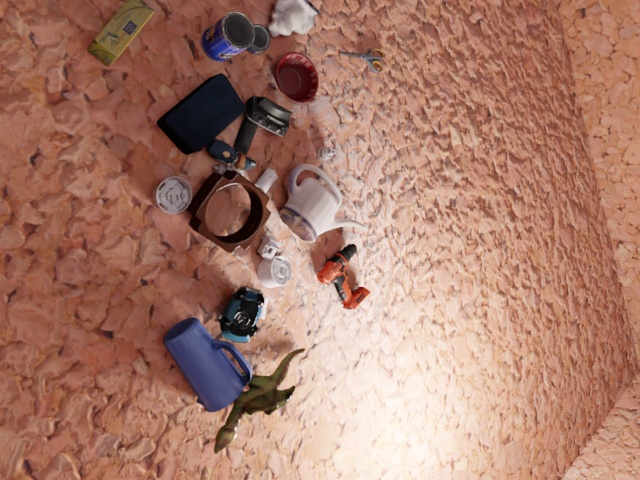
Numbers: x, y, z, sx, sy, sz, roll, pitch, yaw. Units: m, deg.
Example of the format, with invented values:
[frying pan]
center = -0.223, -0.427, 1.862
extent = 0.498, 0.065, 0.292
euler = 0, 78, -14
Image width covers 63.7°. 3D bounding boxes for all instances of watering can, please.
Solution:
[watering can]
center = 0.005, -0.084, 1.664
extent = 0.343, 0.104, 0.228
euler = 47, 65, -25

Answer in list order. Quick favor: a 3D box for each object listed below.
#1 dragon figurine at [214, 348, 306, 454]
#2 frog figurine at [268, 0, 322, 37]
[dragon figurine]
center = -0.147, 0.438, 1.460
extent = 0.416, 0.242, 0.121
euler = -36, 106, -29
[frog figurine]
center = -0.095, -0.702, 1.634
extent = 0.158, 0.125, 0.135
euler = -45, 130, 12
